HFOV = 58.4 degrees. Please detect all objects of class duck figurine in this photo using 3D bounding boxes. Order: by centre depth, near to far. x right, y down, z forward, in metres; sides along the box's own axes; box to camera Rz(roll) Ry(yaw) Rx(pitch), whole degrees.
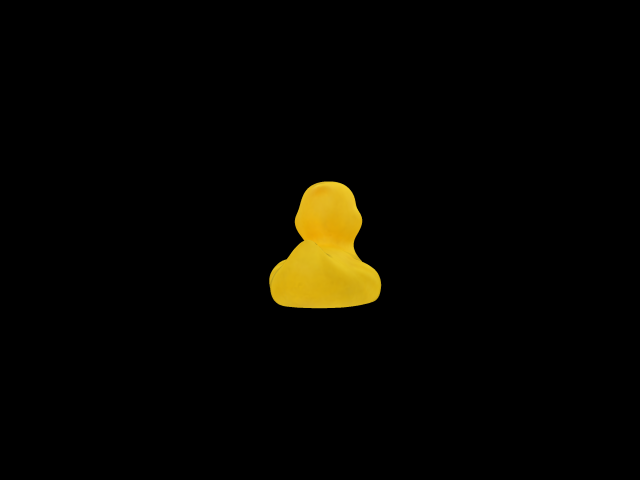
[{"bbox_3d":[0.004,0.001,0.400,0.077,0.086,0.105,0,0,16],"label":"duck figurine"}]
